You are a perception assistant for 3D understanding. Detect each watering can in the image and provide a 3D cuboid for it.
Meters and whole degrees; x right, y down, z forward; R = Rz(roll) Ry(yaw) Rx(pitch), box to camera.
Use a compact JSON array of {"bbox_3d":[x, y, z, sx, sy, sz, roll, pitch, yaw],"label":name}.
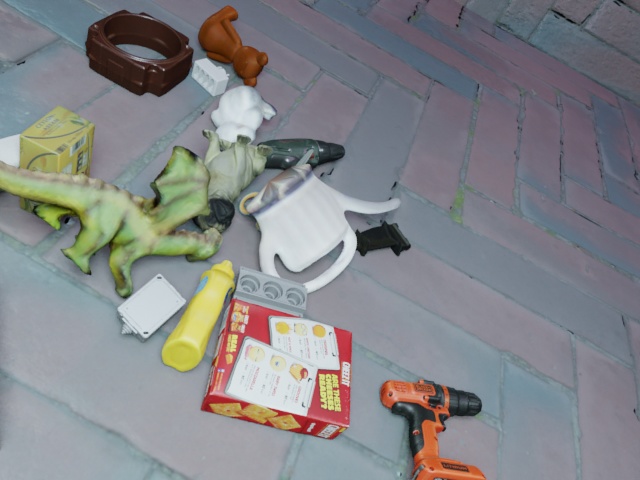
[{"bbox_3d":[0.003,-0.051,1.004,0.353,0.103,0.223,-41,103,-29],"label":"watering can"}]

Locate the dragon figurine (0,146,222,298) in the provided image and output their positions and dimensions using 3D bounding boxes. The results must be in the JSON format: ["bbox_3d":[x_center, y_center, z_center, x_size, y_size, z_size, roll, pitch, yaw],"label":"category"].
[{"bbox_3d":[-0.284,-0.060,0.773,0.243,0.402,0.124,-36,51,-4],"label":"dragon figurine"}]

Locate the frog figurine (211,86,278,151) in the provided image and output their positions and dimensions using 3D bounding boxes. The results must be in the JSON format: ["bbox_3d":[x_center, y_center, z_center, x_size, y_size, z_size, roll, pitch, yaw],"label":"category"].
[{"bbox_3d":[-0.186,-0.262,1.134,0.138,0.120,0.162,13,45,30],"label":"frog figurine"}]
